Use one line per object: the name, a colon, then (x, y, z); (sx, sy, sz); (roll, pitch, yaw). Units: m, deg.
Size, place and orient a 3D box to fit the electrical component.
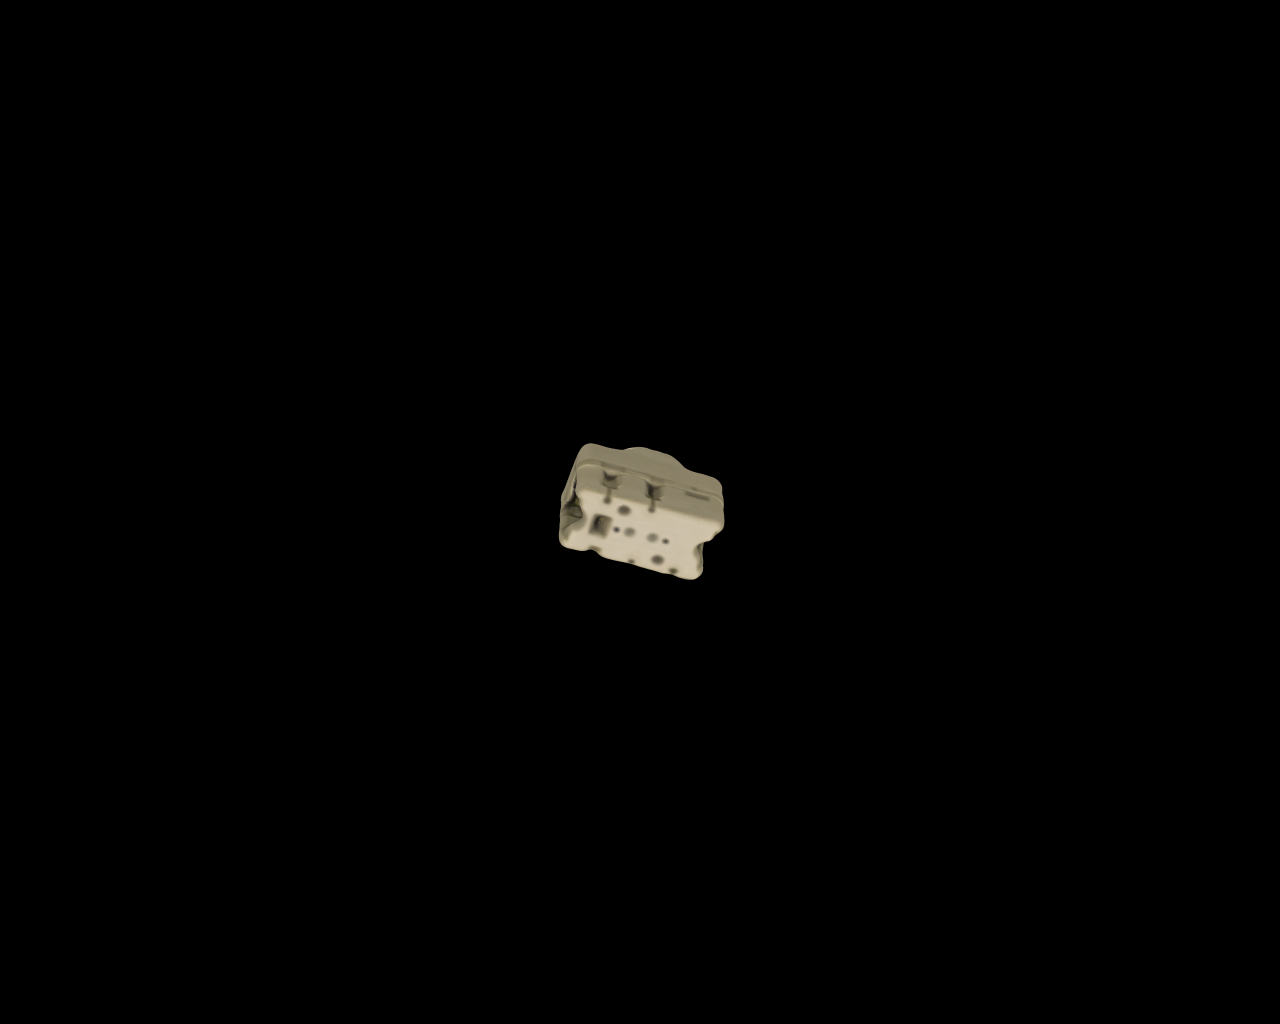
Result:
electrical component: (0.001, -0.003, 0.650); (0.089, 0.050, 0.056); (15, 36, -11)
